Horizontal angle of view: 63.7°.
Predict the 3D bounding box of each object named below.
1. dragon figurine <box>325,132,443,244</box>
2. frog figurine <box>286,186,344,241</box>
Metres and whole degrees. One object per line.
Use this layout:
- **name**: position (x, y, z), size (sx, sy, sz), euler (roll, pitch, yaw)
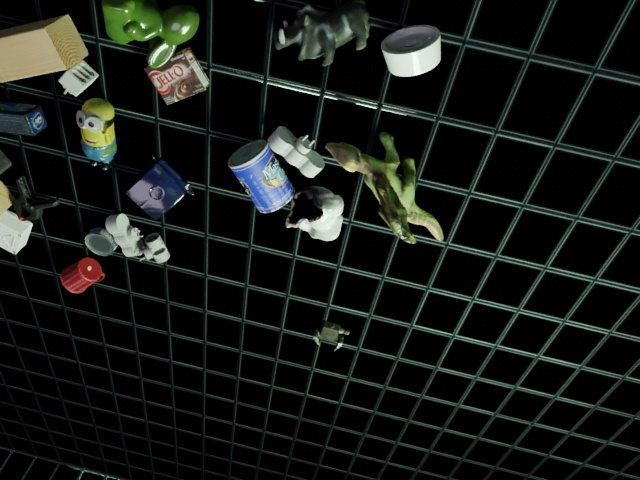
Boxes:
- **dragon figurine**: position (0.161, -0.077, 1.099), size (0.120, 0.248, 0.406), euler (-34, 113, 29)
- **frog figurine**: position (0.004, -0.063, 1.257), size (0.136, 0.125, 0.158), euler (-35, 151, 26)
